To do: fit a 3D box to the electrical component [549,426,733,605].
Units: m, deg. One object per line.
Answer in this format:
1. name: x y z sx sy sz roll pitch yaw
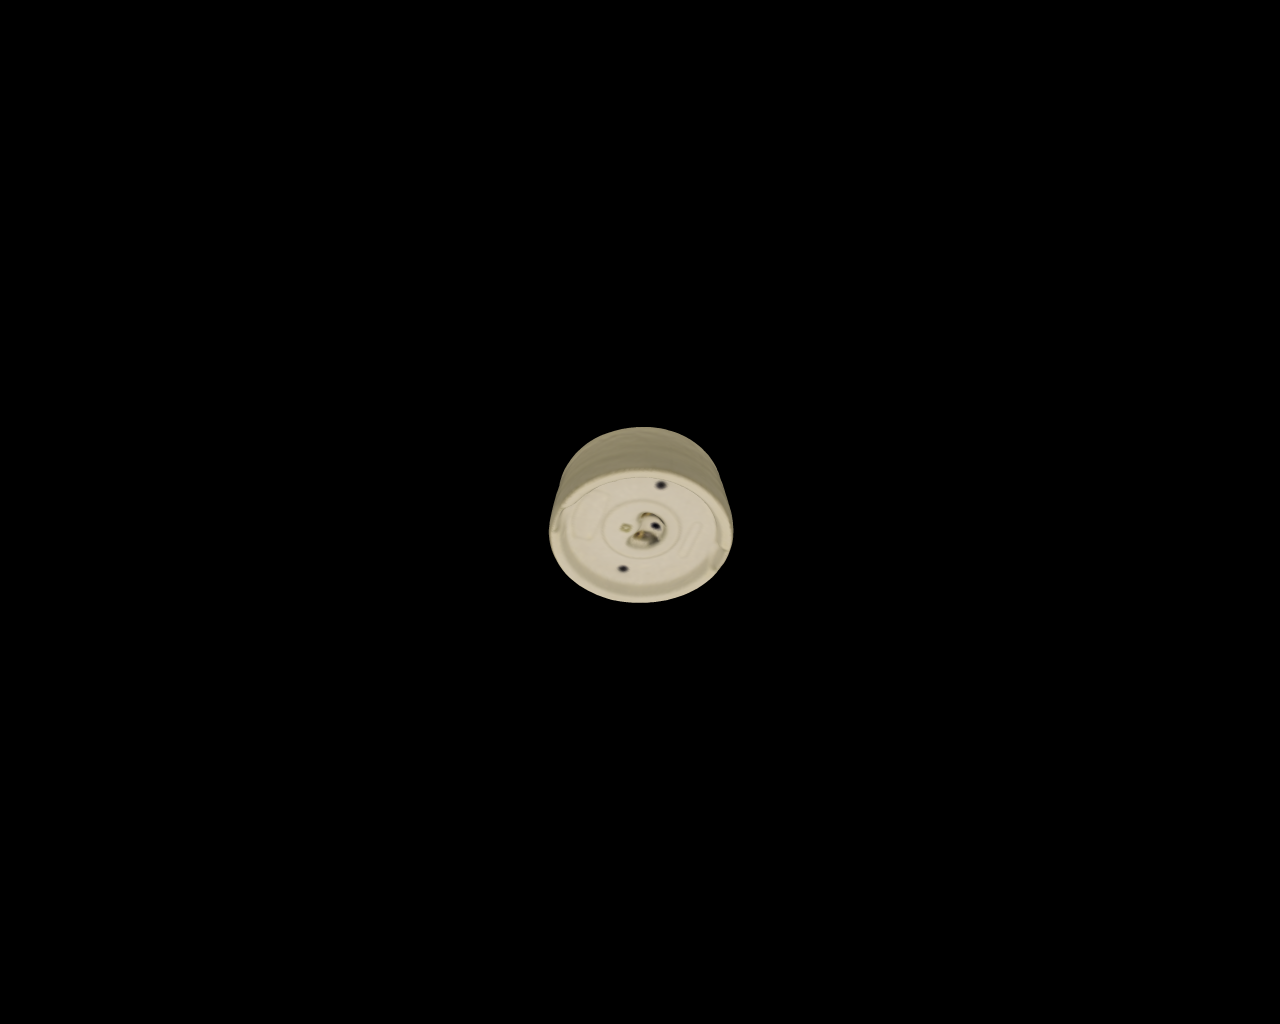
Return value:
1. electrical component: 0.001 -0.003 0.650 0.108 0.108 0.060 0 41 0
